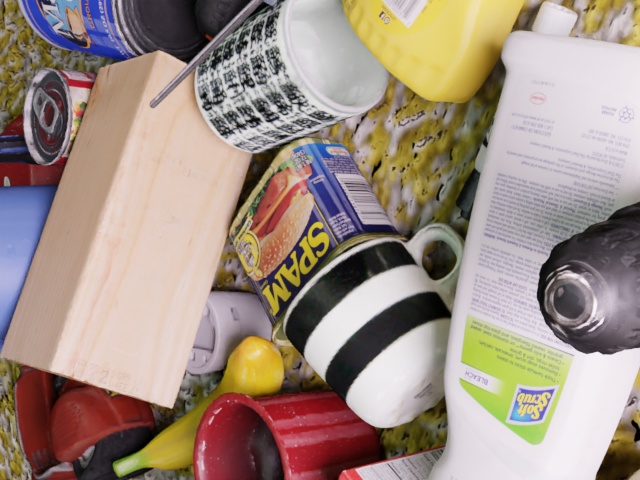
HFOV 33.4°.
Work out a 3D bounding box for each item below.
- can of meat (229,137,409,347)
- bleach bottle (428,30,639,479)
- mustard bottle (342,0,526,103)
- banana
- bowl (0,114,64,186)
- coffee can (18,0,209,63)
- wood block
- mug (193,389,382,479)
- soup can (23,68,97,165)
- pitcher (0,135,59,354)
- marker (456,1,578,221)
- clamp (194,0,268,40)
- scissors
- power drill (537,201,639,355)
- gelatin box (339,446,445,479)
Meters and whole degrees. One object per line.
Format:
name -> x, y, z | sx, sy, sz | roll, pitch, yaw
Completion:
can of meat -> -0.004, 0.001, 0.645 | 0.102, 0.057, 0.084 | -52, 53, 35
bleach bottle -> 0.099, 0.037, 0.490 | 0.103, 0.067, 0.251 | 21, 96, 46
mustard bottle -> 0.088, -0.169, 0.536 | 0.096, 0.058, 0.192 | 56, 129, 31
banana -> -0.066, 0.113, 0.706 | 0.037, 0.069, 0.198 | 56, 133, 14
bowl -> -0.241, -0.047, 0.910 | 0.162, 0.055, 0.162 | 1, 91, 49
coffee can -> -0.138, -0.177, 0.755 | 0.141, 0.102, 0.103 | 21, 106, 46
wood block -> -0.120, -0.006, 0.696 | 0.091, 0.090, 0.206 | 0, 70, 54
mug -> -0.010, 0.139, 0.634 | 0.117, 0.081, 0.093 | 35, 117, 43
soup can -> -0.154, -0.087, 0.776 | 0.069, 0.102, 0.068 | 1, 92, 48
pitcher -> -0.231, 0.011, 0.760 | 0.149, 0.242, 0.145 | 39, 121, 48
marker -> 0.100, -0.064, 0.555 | 0.020, 0.020, 0.121 | 42, 121, 39
clamp -> -0.038, -0.172, 0.644 | 0.039, 0.120, 0.172 | 46, 131, 9
scissors -> -0.013, -0.149, 0.576 | 0.016, 0.201, 0.096 | 45, 159, -13
power drill -> 0.173, 0.058, 0.368 | 0.188, 0.184, 0.057 | 55, 129, 20
gelatin box -> 0.059, 0.147, 0.552 | 0.073, 0.089, 0.030 | 48, 127, 36
